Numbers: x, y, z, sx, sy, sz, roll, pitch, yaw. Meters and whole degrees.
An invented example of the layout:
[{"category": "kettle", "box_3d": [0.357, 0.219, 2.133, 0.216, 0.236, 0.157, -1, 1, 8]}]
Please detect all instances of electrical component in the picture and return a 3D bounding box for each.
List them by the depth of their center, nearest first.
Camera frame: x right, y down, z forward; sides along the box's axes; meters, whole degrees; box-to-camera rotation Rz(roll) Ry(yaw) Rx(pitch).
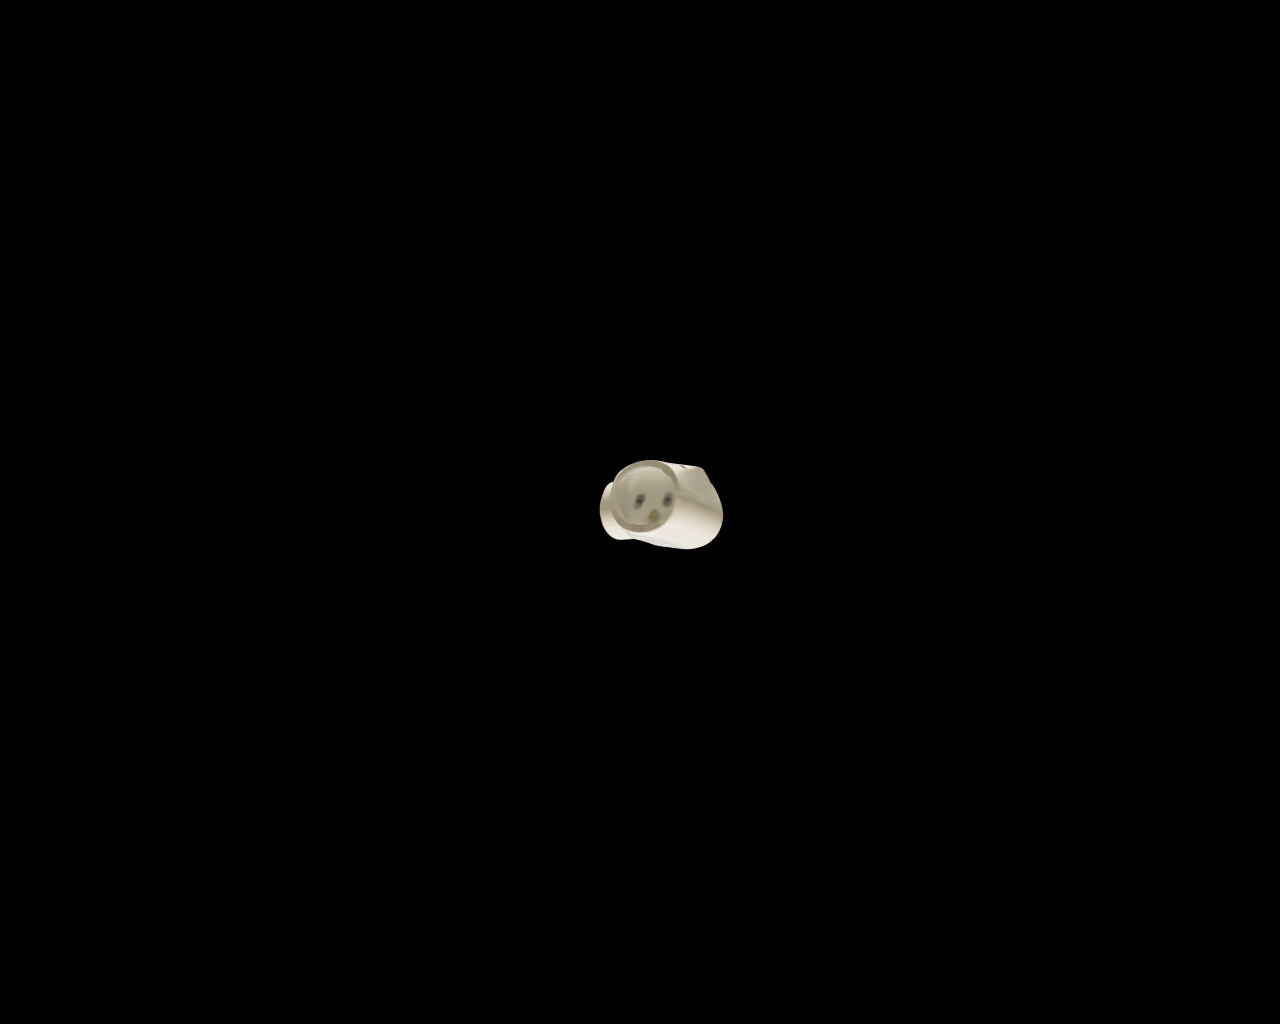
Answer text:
[{"category": "electrical component", "box_3d": [0.001, -0.003, 0.650, 0.079, 0.043, 0.077, -4, -10, 23]}]
